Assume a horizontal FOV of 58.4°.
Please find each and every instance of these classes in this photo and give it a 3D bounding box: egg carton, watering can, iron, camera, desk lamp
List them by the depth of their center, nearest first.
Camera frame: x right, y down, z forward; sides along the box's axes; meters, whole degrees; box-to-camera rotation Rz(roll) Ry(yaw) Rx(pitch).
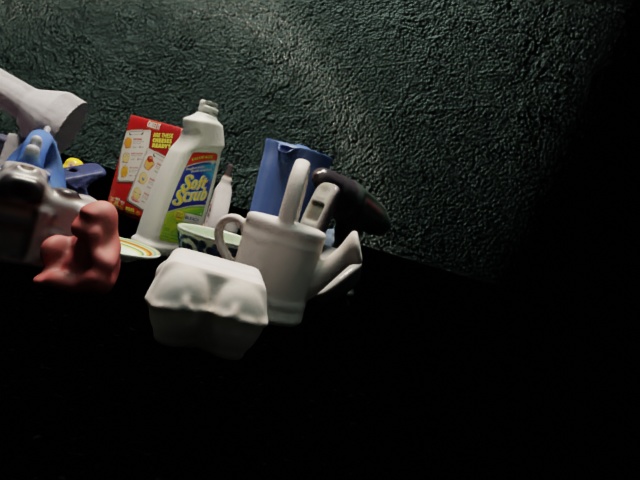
[{"bbox_3d":[-0.104,0.055,0.533,0.107,0.069,0.150,16,4,-12],"label":"egg carton"},{"bbox_3d":[-0.318,-0.033,0.631,0.144,0.101,0.136,15,4,-31],"label":"camera"},{"bbox_3d":[-0.036,-0.001,0.693,0.173,0.194,0.100,15,4,-20],"label":"watering can"},{"bbox_3d":[-0.414,-0.096,0.821,0.119,0.141,0.257,15,4,-25],"label":"iron"},{"bbox_3d":[-0.544,-0.187,1.026,0.203,0.213,0.118,16,4,-10],"label":"desk lamp"}]

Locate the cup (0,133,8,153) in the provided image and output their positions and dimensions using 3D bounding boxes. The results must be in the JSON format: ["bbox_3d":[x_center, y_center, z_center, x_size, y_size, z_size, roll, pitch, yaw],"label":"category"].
[{"bbox_3d":[-0.655,-0.169,1.179,0.092,0.095,0.117,16,4,-6],"label":"cup"}]

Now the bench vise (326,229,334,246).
[{"bbox_3d":[-0.021,-0.052,1.325,0.207,0.220,0.121,16,4,-7],"label":"bench vise"}]

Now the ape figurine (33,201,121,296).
[{"bbox_3d":[-0.223,0.006,0.555,0.077,0.092,0.076,19,5,35],"label":"ape figurine"}]

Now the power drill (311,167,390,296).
[{"bbox_3d":[0.039,-0.009,1.043,0.075,0.208,0.230,20,5,37],"label":"power drill"}]

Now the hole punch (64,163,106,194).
[{"bbox_3d":[-0.508,-0.123,1.184,0.101,0.091,0.108,13,5,-44],"label":"hole punch"}]

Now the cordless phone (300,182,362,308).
[{"bbox_3d":[0.008,0.003,0.905,0.094,0.185,0.147,13,5,-45],"label":"cordless phone"}]

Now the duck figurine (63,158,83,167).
[{"bbox_3d":[-0.557,-0.141,1.278,0.078,0.086,0.104,13,5,-43],"label":"duck figurine"}]

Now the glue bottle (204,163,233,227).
[{"bbox_3d":[-0.213,-0.079,1.217,0.037,0.173,0.078,15,4,-23],"label":"glue bottle"}]
